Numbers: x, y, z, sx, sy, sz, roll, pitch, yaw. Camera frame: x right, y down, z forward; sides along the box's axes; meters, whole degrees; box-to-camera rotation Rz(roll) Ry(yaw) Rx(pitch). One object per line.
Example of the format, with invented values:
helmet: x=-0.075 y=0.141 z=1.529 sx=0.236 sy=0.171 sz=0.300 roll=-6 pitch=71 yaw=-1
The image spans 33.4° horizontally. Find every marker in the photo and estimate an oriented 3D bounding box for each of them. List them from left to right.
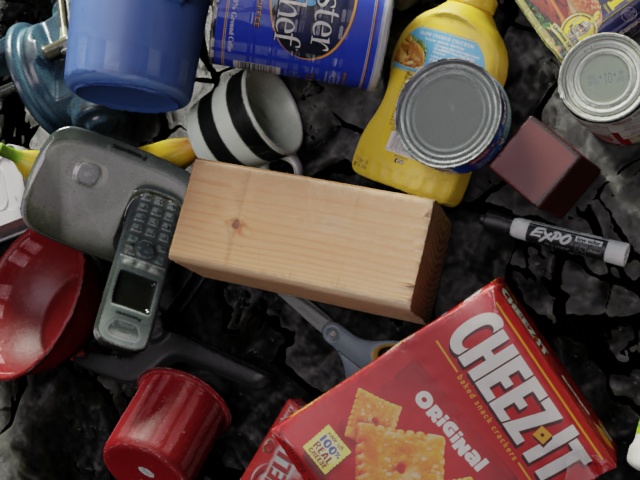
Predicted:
marker: x=0.185 y=-0.003 z=0.851 sx=0.121 sy=0.020 sz=0.020 roll=16 pitch=92 yaw=24

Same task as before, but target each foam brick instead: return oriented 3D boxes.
foam brick: x=0.176 y=-0.055 z=0.828 sx=0.051 sy=0.078 sz=0.053 roll=44 pitch=103 yaw=23

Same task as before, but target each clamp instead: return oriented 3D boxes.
clamp: x=-0.141 y=0.069 z=0.983 sx=0.210 sy=0.036 sz=0.164 roll=-13 pitch=73 yaw=24

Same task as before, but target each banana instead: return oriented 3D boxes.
banana: x=-0.200 y=-0.070 z=1.003 sx=0.198 sy=0.069 sz=0.037 roll=-3 pitch=78 yaw=7

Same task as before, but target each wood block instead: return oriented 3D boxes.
wood block: x=-0.006 y=0.001 z=0.881 sx=0.206 sy=0.090 sz=0.091 roll=12 pitch=81 yaw=18

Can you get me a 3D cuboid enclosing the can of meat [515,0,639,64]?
can of meat: x=0.206 y=-0.191 z=0.837 sx=0.084 sy=0.057 sz=0.102 roll=-36 pitch=72 yaw=21

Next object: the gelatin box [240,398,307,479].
gelatin box: x=-0.017 y=0.193 z=0.921 sx=0.073 sy=0.030 sz=0.089 roll=35 pitch=100 yaw=22

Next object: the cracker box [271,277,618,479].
cracker box: x=0.095 y=0.155 z=0.831 sx=0.214 sy=0.072 sz=0.164 roll=-35 pitch=85 yaw=15

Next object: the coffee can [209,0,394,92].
coffee can: x=-0.015 y=-0.185 z=0.882 sx=0.140 sy=0.103 sz=0.103 roll=9 pitch=90 yaw=-2

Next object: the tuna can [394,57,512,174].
tuna can: x=0.103 y=-0.094 z=0.820 sx=0.086 sy=0.033 sz=0.086 roll=-4 pitch=82 yaw=26

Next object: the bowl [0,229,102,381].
bowl: x=-0.257 y=0.063 z=1.008 sx=0.162 sy=0.055 sz=0.162 roll=-22 pitch=54 yaw=33

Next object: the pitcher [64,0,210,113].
pitcher: x=-0.142 y=-0.238 z=0.903 sx=0.145 sy=0.149 sz=0.243 roll=6 pitch=83 yaw=6

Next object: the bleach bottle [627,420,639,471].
bleach bottle: x=0.283 y=0.049 z=0.770 sx=0.068 sy=0.102 sz=0.251 roll=12 pitch=85 yaw=11

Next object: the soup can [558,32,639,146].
soup can: x=0.221 y=-0.111 z=0.798 sx=0.069 sy=0.102 sz=0.068 roll=-2 pitch=85 yaw=25

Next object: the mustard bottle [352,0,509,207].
mustard bottle: x=0.101 y=-0.130 z=0.878 sx=0.096 sy=0.058 sz=0.192 roll=23 pitch=96 yaw=29

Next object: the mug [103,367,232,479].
mug: x=-0.135 y=0.180 z=0.935 sx=0.093 sy=0.081 sz=0.117 roll=15 pitch=136 yaw=14

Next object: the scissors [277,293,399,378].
scissors: x=0.013 y=0.102 z=0.923 sx=0.202 sy=0.016 sz=0.096 roll=23 pitch=95 yaw=24
